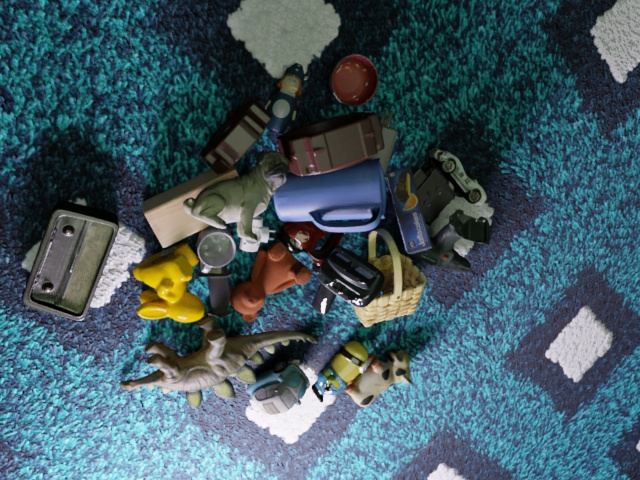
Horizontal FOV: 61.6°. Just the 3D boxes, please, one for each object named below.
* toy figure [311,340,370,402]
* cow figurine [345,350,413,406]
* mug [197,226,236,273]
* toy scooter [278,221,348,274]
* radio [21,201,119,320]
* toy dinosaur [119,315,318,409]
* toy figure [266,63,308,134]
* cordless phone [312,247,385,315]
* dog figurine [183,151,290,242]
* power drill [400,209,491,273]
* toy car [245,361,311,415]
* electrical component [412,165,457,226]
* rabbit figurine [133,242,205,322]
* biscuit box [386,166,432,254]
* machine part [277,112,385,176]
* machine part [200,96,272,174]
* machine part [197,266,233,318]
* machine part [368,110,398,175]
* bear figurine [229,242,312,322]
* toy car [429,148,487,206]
[{"bbox_3d":[0.053,0.343,1.413,0.180,0.082,0.089,-38,118,-2],"label":"toy figure"},{"bbox_3d":[0.168,0.374,1.462,0.195,0.086,0.127,-40,110,-6],"label":"cow figurine"},{"bbox_3d":[-0.236,0.014,1.187,0.081,0.107,0.109,14,107,-22],"label":"mug"},{"bbox_3d":[-0.003,-0.004,1.283,0.135,0.075,0.183,-48,119,1],"label":"toy scooter"},{"bbox_3d":[-0.517,0.040,1.114,0.131,0.073,0.229,20,99,-24],"label":"radio"},{"bbox_3d":[-0.243,0.282,1.280,0.472,0.105,0.198,-19,121,-3],"label":"toy dinosaur"},{"bbox_3d":[-0.072,-0.309,1.167,0.064,0.058,0.154,16,100,-35],"label":"toy figure"},{"bbox_3d":[0.053,0.123,1.254,0.089,0.147,0.184,-29,147,-54],"label":"cordless phone"},{"bbox_3d":[-0.165,-0.110,1.087,0.172,0.121,0.190,22,85,-29],"label":"dog figurine"},{"bbox_3d":[0.335,0.008,1.354,0.232,0.207,0.086,18,66,-17],"label":"power drill"},{"bbox_3d":[-0.111,0.379,1.335,0.162,0.103,0.109,-22,116,15],"label":"toy car"},{"bbox_3d":[0.263,-0.119,1.349,0.134,0.058,0.115,39,90,-26],"label":"electrical component"},{"bbox_3d":[-0.325,0.116,1.183,0.162,0.122,0.173,-27,115,-4],"label":"rabbit figurine"},{"bbox_3d":[0.211,-0.070,1.273,0.063,0.059,0.202,-15,87,8],"label":"biscuit box"},{"bbox_3d":[0.022,-0.206,1.152,0.201,0.202,0.087,-20,107,-13],"label":"machine part"},{"bbox_3d":[-0.176,-0.214,1.103,0.056,0.179,0.179,41,91,-24],"label":"machine part"},{"bbox_3d":[-0.237,0.108,1.232,0.084,0.039,0.138,-5,96,23],"label":"machine part"},{"bbox_3d":[0.123,-0.186,1.266,0.079,0.079,0.243,11,104,-22],"label":"machine part"},{"bbox_3d":[-0.132,0.101,1.245,0.196,0.132,0.120,-44,103,-7],"label":"bear figurine"},{"bbox_3d":[0.346,-0.161,1.355,0.056,0.074,0.201,-46,116,3],"label":"toy car"}]
